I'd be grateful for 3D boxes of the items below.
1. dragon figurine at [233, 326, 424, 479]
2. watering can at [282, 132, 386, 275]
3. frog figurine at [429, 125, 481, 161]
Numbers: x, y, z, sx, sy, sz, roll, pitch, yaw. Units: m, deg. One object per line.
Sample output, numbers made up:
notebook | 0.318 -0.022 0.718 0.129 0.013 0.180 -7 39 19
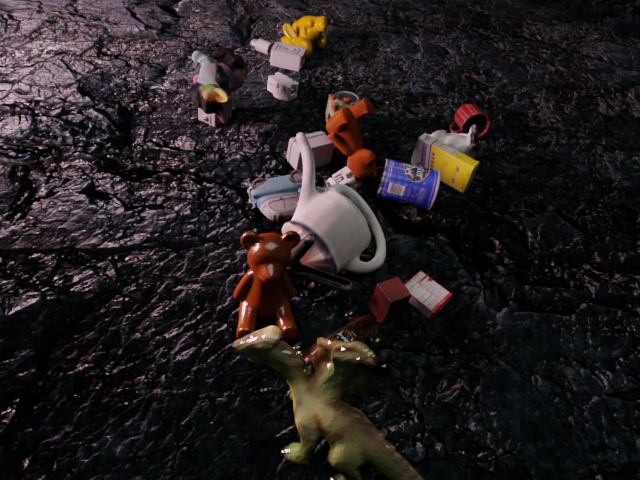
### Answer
dragon figurine | 0.048 0.255 0.769 0.412 0.237 0.124 24 39 15
watering can | 0.003 -0.056 1.117 0.347 0.102 0.228 51 54 -2
frog figurine | 0.381 -0.264 1.495 0.158 0.120 0.141 -12 45 28
